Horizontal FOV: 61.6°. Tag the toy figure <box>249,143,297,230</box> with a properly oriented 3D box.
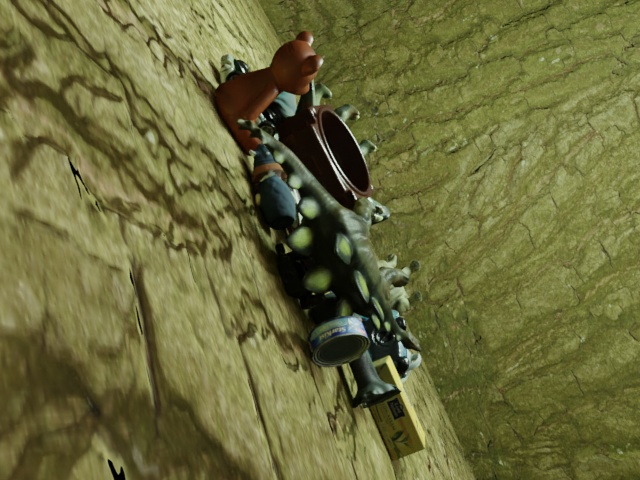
[{"bbox_3d":[-0.081,-0.090,0.880,0.064,0.058,0.154,15,48,-45],"label":"toy figure"}]

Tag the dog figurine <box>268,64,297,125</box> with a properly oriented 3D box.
[{"bbox_3d":[-0.093,-0.292,1.259,0.191,0.108,0.219,-67,136,-83],"label":"dog figurine"}]

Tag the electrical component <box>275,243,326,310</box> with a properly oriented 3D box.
[{"bbox_3d":[-0.030,0.055,0.829,0.078,0.045,0.102,49,18,-67],"label":"electrical component"}]

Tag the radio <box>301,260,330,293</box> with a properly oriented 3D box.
[{"bbox_3d":[-0.002,-0.003,1.083,0.131,0.073,0.230,60,8,-23],"label":"radio"}]

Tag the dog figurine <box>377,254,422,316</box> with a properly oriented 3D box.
[{"bbox_3d":[0.125,0.117,1.223,0.190,0.121,0.172,-8,95,-39],"label":"dog figurine"}]

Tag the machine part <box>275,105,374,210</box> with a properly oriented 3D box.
[{"bbox_3d":[0.016,-0.150,1.014,0.201,0.087,0.201,62,22,-5],"label":"machine part"}]

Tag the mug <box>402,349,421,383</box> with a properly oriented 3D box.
[{"bbox_3d":[0.181,0.299,1.253,0.107,0.110,0.080,-38,112,-67],"label":"mug"}]

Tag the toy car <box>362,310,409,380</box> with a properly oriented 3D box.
[{"bbox_3d":[0.137,0.237,1.159,0.102,0.109,0.162,84,-2,-56],"label":"toy car"}]

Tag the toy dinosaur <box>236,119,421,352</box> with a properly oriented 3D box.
[{"bbox_3d":[0.029,0.005,0.823,0.471,0.105,0.198,54,24,-14],"label":"toy dinosaur"}]

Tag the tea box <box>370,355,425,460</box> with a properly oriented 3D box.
[{"bbox_3d":[0.137,0.316,1.028,0.169,0.068,0.098,65,8,7],"label":"tea box"}]

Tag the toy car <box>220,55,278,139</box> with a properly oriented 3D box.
[{"bbox_3d":[-0.140,-0.271,1.062,0.201,0.056,0.074,58,17,-35],"label":"toy car"}]

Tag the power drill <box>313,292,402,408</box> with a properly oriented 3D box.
[{"bbox_3d":[0.068,0.185,0.948,0.232,0.086,0.207,41,29,-67],"label":"power drill"}]

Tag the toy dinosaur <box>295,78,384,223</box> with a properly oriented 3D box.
[{"bbox_3d":[0.005,-0.199,1.180,0.131,0.192,0.404,20,-27,54],"label":"toy dinosaur"}]

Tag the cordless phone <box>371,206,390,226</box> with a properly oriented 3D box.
[{"bbox_3d":[0.086,-0.011,1.266,0.147,0.184,0.088,-103,170,-56],"label":"cordless phone"}]

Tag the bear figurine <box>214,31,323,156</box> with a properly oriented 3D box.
[{"bbox_3d":[-0.077,-0.255,0.920,0.131,0.196,0.120,56,9,-53],"label":"bear figurine"}]
